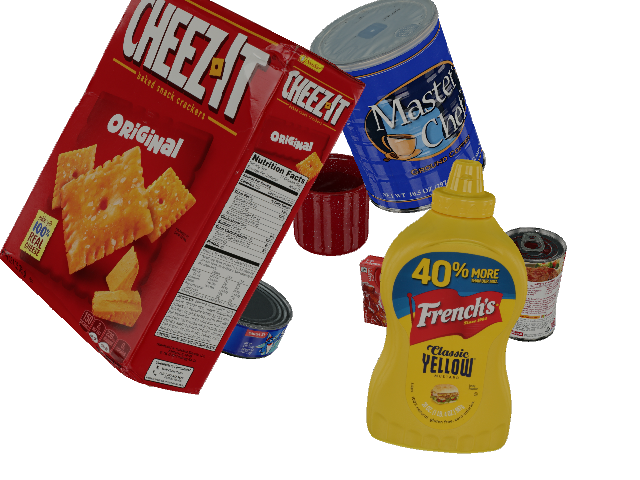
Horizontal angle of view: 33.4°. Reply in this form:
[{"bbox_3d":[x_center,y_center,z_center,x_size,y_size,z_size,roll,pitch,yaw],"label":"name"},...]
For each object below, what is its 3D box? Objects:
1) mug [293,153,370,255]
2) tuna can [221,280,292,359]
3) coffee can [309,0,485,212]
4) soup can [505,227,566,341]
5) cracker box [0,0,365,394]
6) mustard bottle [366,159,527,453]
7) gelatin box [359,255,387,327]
[{"bbox_3d":[0.018,-0.042,1.153,0.093,0.081,0.117,21,38,31],"label":"mug"},{"bbox_3d":[-0.068,0.058,0.864,0.086,0.034,0.086,21,22,-9],"label":"tuna can"},{"bbox_3d":[0.063,-0.108,0.850,0.103,0.140,0.103,-17,33,11],"label":"coffee can"},{"bbox_3d":[0.219,0.046,1.120,0.068,0.102,0.068,0,30,0],"label":"soup can"},{"bbox_3d":[-0.094,-0.040,0.657,0.164,0.214,0.072,34,8,41],"label":"cracker box"},{"bbox_3d":[0.086,0.042,0.705,0.096,0.192,0.058,6,13,2],"label":"mustard bottle"},{"bbox_3d":[0.089,0.067,1.330,0.073,0.089,0.030,11,31,30],"label":"gelatin box"}]
